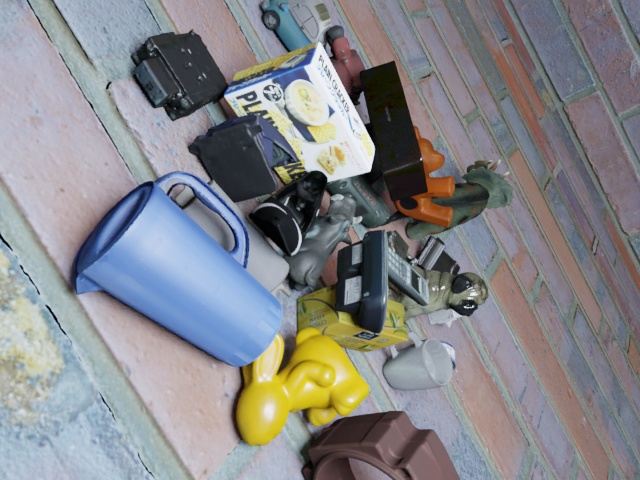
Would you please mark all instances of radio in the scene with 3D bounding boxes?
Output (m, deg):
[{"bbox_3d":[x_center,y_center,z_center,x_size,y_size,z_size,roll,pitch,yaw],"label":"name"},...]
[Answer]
[{"bbox_3d":[0.134,-0.192,0.970,0.131,0.073,0.229,56,24,-61],"label":"radio"}]

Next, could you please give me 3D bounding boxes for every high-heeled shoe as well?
[{"bbox_3d":[-0.026,-0.056,0.782,0.086,0.249,0.145,44,84,-7],"label":"high-heeled shoe"}]

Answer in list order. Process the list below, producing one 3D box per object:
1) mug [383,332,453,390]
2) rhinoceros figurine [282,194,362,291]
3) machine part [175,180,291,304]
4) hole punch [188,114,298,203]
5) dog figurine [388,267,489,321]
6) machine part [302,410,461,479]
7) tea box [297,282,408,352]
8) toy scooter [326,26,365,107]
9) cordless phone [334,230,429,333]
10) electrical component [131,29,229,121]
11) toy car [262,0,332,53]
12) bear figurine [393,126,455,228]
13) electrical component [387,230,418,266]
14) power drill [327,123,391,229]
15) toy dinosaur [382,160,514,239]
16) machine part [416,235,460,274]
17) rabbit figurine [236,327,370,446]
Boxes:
[{"bbox_3d":[0.159,0.217,0.945,0.109,0.107,0.081,52,39,-10],"label":"mug"},{"bbox_3d":[-0.002,-0.003,0.875,0.073,0.112,0.190,48,50,-17],"label":"rhinoceros figurine"},{"bbox_3d":[-0.124,0.002,0.761,0.243,0.079,0.079,50,42,-17],"label":"machine part"},{"bbox_3d":[-0.109,-0.131,0.810,0.092,0.142,0.115,-54,126,-45],"label":"hole punch"},{"bbox_3d":[0.188,0.079,0.983,0.172,0.191,0.121,29,51,-34],"label":"dog figurine"},{"bbox_3d":[0.087,0.342,0.724,0.087,0.201,0.201,-26,92,-49],"label":"machine part"},{"bbox_3d":[0.054,0.131,0.879,0.169,0.098,0.068,21,55,-38],"label":"tea box"},{"bbox_3d":[0.056,-0.326,1.078,0.183,0.075,0.135,66,1,-72],"label":"toy scooter"},{"bbox_3d":[0.113,0.084,0.830,0.184,0.089,0.147,35,44,-36],"label":"cordless phone"},{"bbox_3d":[-0.212,-0.247,0.806,0.114,0.058,0.134,55,39,-9],"label":"electrical component"},{"bbox_3d":[-0.032,-0.429,1.067,0.161,0.103,0.109,56,41,-9],"label":"toy car"},{"bbox_3d":[0.216,-0.133,1.083,0.120,0.132,0.196,81,26,-45],"label":"bear figurine"},{"bbox_3d":[0.160,0.022,1.094,0.102,0.045,0.078,53,42,-15],"label":"electrical component"},{"bbox_3d":[0.074,-0.152,1.062,0.231,0.086,0.207,51,37,-19],"label":"power drill"},{"bbox_3d":[0.307,-0.085,1.201,0.405,0.192,0.131,-26,89,-52],"label":"toy dinosaur"},{"bbox_3d":[0.265,0.046,1.189,0.138,0.039,0.084,35,80,-41],"label":"machine part"},{"bbox_3d":[-0.042,0.199,0.729,0.173,0.122,0.162,-29,91,-32],"label":"rabbit figurine"}]
